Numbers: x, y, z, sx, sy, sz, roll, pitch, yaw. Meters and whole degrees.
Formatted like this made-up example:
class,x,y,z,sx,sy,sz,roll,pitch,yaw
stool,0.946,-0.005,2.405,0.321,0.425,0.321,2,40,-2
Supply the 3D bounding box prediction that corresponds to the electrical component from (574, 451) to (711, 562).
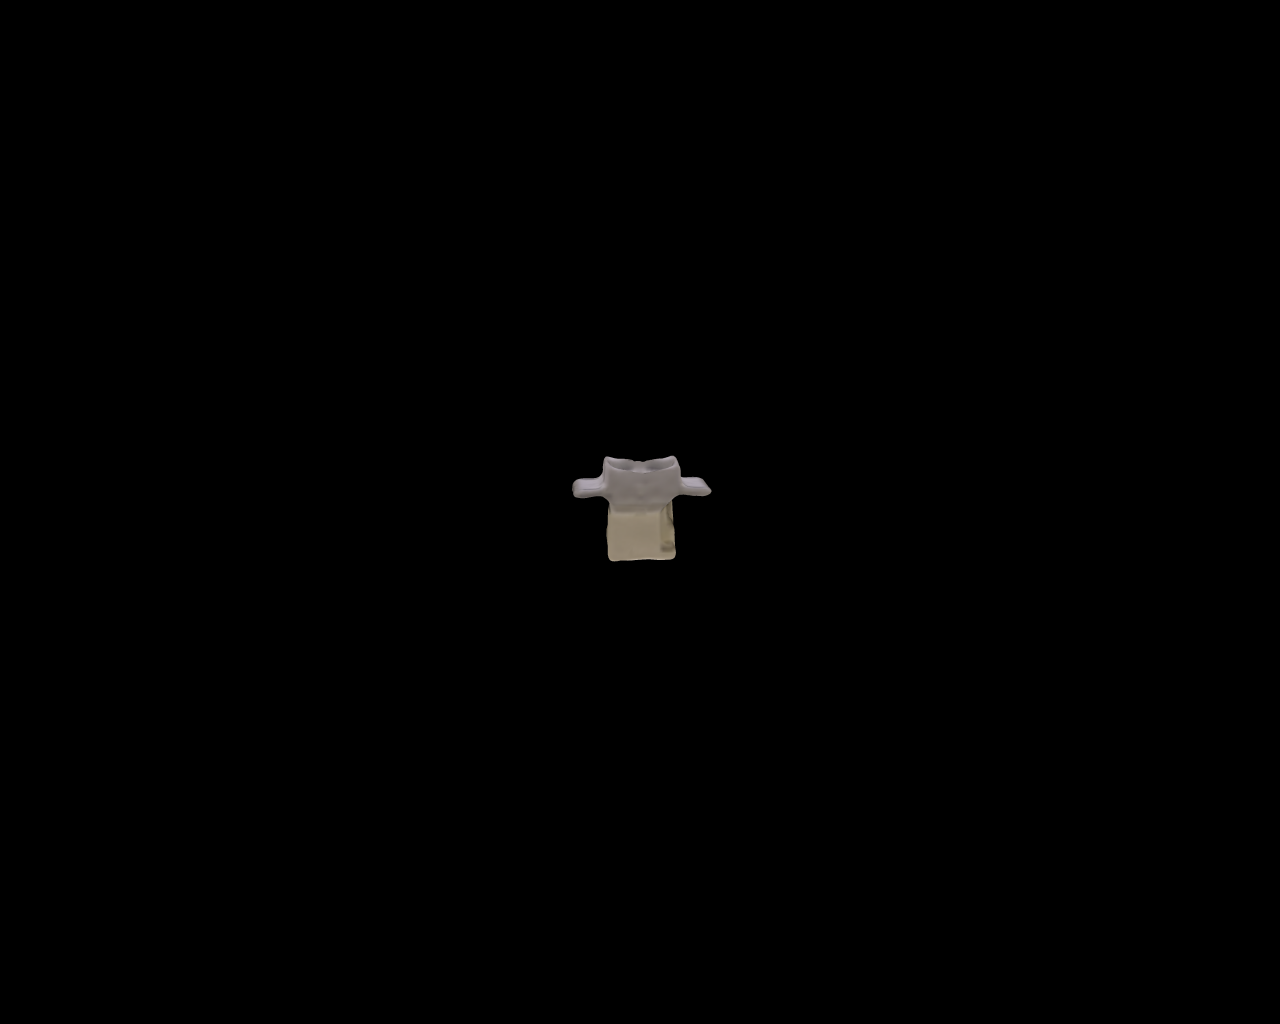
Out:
class,x,y,z,sx,sy,sz,roll,pitch,yaw
electrical component,0.001,-0.003,0.650,0.081,0.063,0.042,0,11,-2
